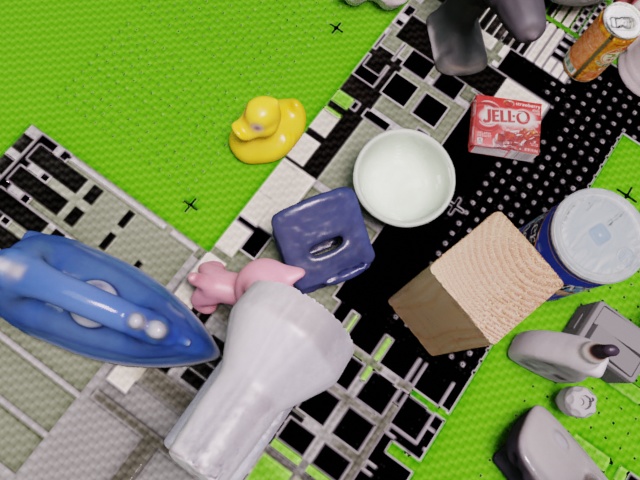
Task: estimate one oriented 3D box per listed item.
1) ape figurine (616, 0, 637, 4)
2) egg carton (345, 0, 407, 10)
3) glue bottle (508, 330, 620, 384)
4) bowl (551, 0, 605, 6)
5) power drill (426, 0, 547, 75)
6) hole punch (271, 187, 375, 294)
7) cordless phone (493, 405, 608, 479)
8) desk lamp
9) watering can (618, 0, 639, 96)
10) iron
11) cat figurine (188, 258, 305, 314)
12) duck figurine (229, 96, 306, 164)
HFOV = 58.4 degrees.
[{"bbox_3d":[0.448,-0.333,0.778,0.078,0.092,0.076,-43,83,-12],"label":"ape figurine"},{"bbox_3d":[0.079,-0.387,0.775,0.107,0.069,0.150,5,76,-3],"label":"egg carton"},{"bbox_3d":[0.268,0.123,0.612,0.078,0.173,0.037,28,76,3],"label":"glue bottle"},{"bbox_3d":[0.349,-0.387,0.793,0.167,0.074,0.167,1,76,-4],"label":"bowl"},{"bbox_3d":[0.195,-0.292,0.689,0.075,0.208,0.229,-8,77,-6],"label":"power drill"},{"bbox_3d":[0.006,0.002,0.665,0.109,0.091,0.101,-22,79,-9],"label":"hole punch"},{"bbox_3d":[0.269,0.247,0.577,0.094,0.185,0.147,-41,82,-12],"label":"cordless phone"},{"bbox_3d":[-0.068,0.153,0.560,0.118,0.213,0.203,34,77,5],"label":"desk lamp"},{"bbox_3d":[0.477,-0.262,0.710,0.173,0.194,0.101,2,76,-3],"label":"watering can"},{"bbox_3d":[-0.231,0.070,0.605,0.258,0.141,0.119,21,76,1],"label":"iron"},{"bbox_3d":[-0.083,0.051,0.633,0.128,0.117,0.067,9,76,-2],"label":"cat figurine"},{"bbox_3d":[-0.064,-0.146,0.698,0.104,0.086,0.077,-32,81,-11],"label":"duck figurine"}]
